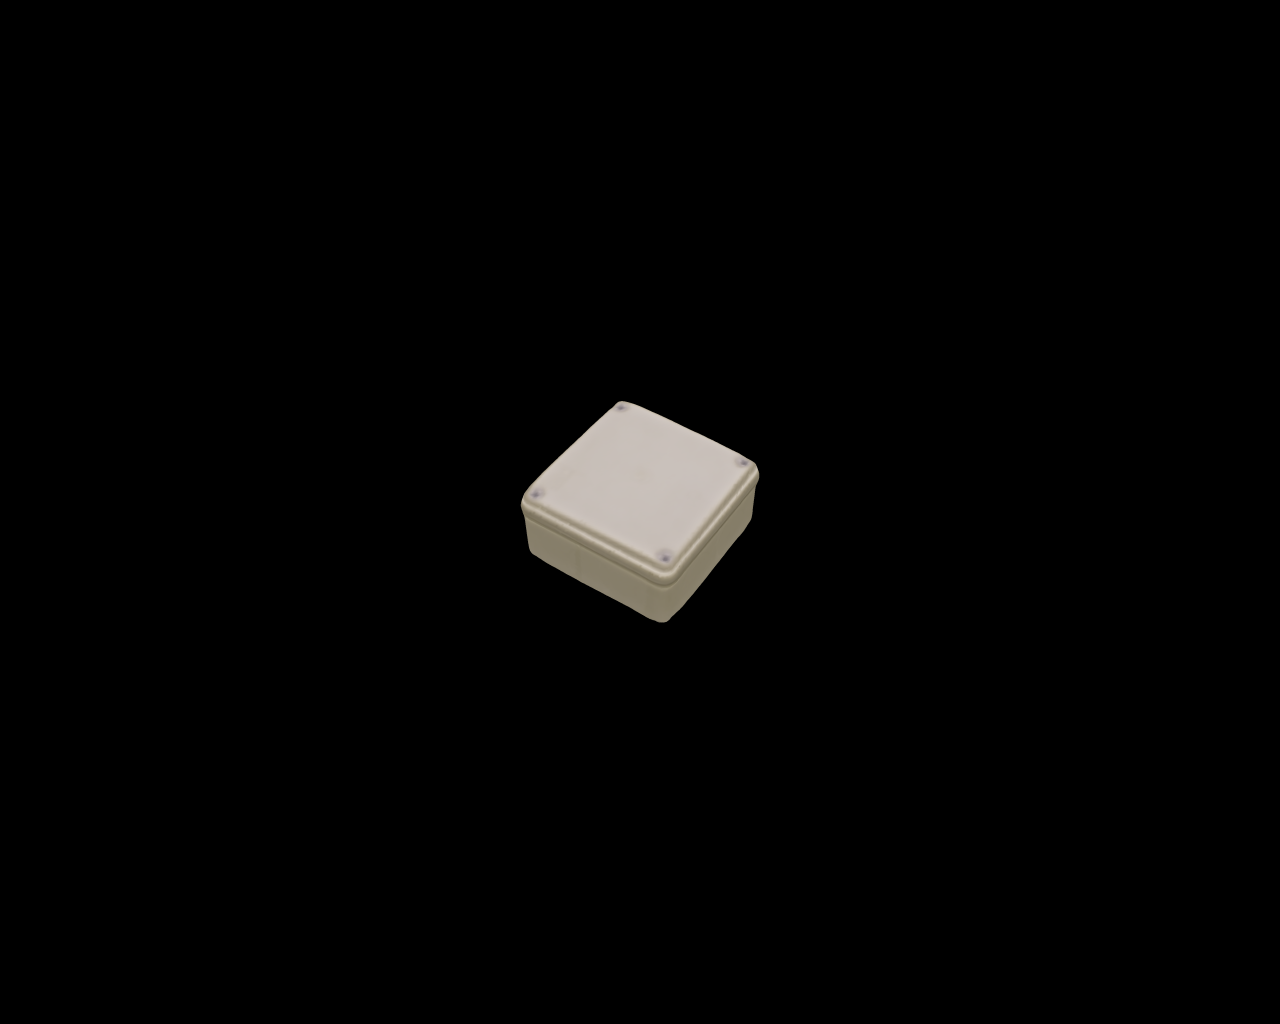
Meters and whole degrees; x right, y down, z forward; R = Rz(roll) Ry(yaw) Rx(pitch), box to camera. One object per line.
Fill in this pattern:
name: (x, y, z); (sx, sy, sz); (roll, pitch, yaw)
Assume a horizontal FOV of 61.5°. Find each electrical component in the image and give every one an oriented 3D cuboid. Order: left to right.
electrical component: (0.001, -0.003, 0.650); (0.109, 0.056, 0.109); (27, 53, 22)
